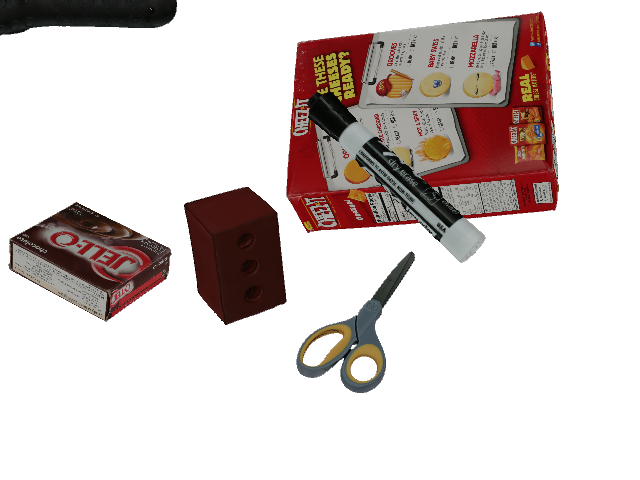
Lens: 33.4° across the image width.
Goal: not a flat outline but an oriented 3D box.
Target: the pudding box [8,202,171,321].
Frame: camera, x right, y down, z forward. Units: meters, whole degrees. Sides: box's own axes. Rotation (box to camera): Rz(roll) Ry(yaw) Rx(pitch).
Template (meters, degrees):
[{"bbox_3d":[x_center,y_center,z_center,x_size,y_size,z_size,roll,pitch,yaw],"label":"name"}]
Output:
[{"bbox_3d":[-0.204,0.017,0.946,0.114,0.039,0.089,23,32,20],"label":"pudding box"}]

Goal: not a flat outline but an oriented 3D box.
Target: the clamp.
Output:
[{"bbox_3d":[-0.173,-0.140,0.605,0.171,0.039,0.120,-6,23,-13],"label":"clamp"}]

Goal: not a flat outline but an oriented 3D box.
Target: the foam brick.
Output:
[{"bbox_3d":[-0.061,0.010,0.772,0.052,0.078,0.051,-19,32,-22],"label":"foam brick"}]

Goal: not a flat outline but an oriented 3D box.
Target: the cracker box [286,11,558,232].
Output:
[{"bbox_3d":[0.086,-0.097,0.895,0.214,0.164,0.072,-5,-31,14],"label":"cracker box"}]

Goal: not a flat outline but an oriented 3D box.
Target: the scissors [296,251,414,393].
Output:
[{"bbox_3d":[0.062,0.086,1.090,0.201,0.016,0.096,-35,56,-30],"label":"scissors"}]

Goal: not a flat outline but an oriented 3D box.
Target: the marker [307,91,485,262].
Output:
[{"bbox_3d":[0.037,-0.036,0.561,0.121,0.020,0.020,45,15,16],"label":"marker"}]
